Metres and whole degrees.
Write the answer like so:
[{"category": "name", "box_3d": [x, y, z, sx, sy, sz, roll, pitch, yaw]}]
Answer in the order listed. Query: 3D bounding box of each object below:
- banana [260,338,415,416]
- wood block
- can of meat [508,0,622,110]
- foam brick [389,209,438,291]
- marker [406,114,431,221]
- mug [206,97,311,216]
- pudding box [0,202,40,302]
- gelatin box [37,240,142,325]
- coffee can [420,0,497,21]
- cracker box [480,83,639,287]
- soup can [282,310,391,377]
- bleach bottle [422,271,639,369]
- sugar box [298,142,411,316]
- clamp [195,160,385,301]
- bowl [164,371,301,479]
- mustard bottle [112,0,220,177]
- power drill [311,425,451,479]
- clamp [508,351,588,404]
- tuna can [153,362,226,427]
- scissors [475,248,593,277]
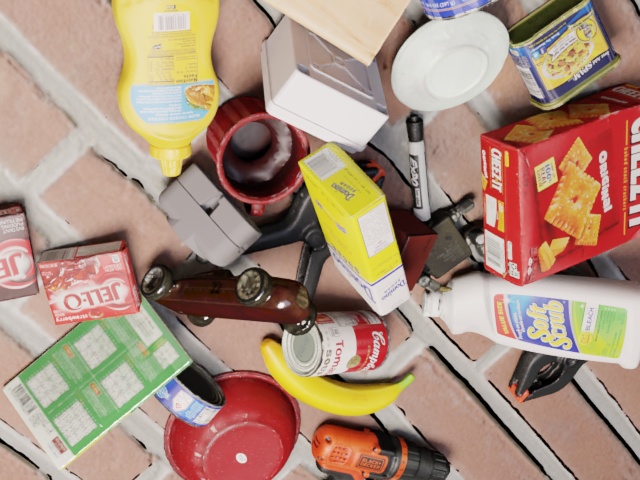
[{"category": "banana", "box_3d": [0.012, 0.163, 1.220, 0.197, 0.037, 0.069, 16, 93, -25]}, {"category": "wood block", "box_3d": [-0.025, -0.253, 0.958, 0.206, 0.091, 0.090, 30, 103, -15]}, {"category": "can of meat", "box_3d": [0.252, -0.201, 1.120, 0.102, 0.057, 0.084, -35, 118, -1]}, {"category": "foam brick", "box_3d": [0.081, 0.013, 1.150, 0.052, 0.051, 0.078, -5, 126, -46]}, {"category": "marker", "box_3d": [0.106, -0.078, 1.148, 0.020, 0.020, 0.121, -13, 117, -13]}, {"category": "mug", "box_3d": [-0.065, -0.081, 1.052, 0.093, 0.081, 0.117, -7, 116, -16]}, {"category": "pudding box", "box_3d": [-0.335, 0.018, 1.032, 0.113, 0.039, 0.090, -11, 117, -14]}, {"category": "gelatin box", "box_3d": [-0.230, 0.043, 1.071, 0.089, 0.030, 0.073, -7, 117, 4]}, {"category": "coffee can", "box_3d": [0.117, -0.294, 1.004, 0.103, 0.103, 0.140, -33, 120, -2]}, {"category": "cracker box", "box_3d": [0.278, -0.061, 1.160, 0.213, 0.072, 0.164, -20, 120, -25]}, {"category": "soup can", "box_3d": [0.018, 0.112, 1.160, 0.102, 0.069, 0.068, 0, 115, -41]}, {"category": "bleach bottle", "box_3d": [0.242, 0.088, 1.223, 0.250, 0.068, 0.102, 4, 112, -2]}, {"category": "sugar box", "box_3d": [0.036, -0.007, 1.046, 0.048, 0.093, 0.176, -32, 143, -12]}, {"category": "clamp", "box_3d": [-0.007, 0.001, 1.136, 0.210, 0.036, 0.164, -39, 126, 1]}, {"category": "bowl", "box_3d": [-0.092, 0.230, 1.203, 0.162, 0.055, 0.162, -7, 115, -15]}, {"category": "mustard bottle", "box_3d": [-0.143, -0.152, 1.007, 0.096, 0.058, 0.192, -7, 115, -19]}, {"category": "power drill", "box_3d": [0.049, 0.317, 1.290, 0.184, 0.057, 0.188, 18, 104, -21]}, {"category": "clamp", "box_3d": [0.296, 0.127, 1.295, 0.171, 0.039, 0.120, -36, 118, 0]}, {"category": "tuna can", "box_3d": [-0.143, 0.159, 1.135, 0.086, 0.086, 0.034, 37, 99, -29]}, {"category": "scissors", "box_3d": [0.274, 0.006, 1.245, 0.201, 0.016, 0.096, 9, 110, -22]}]
